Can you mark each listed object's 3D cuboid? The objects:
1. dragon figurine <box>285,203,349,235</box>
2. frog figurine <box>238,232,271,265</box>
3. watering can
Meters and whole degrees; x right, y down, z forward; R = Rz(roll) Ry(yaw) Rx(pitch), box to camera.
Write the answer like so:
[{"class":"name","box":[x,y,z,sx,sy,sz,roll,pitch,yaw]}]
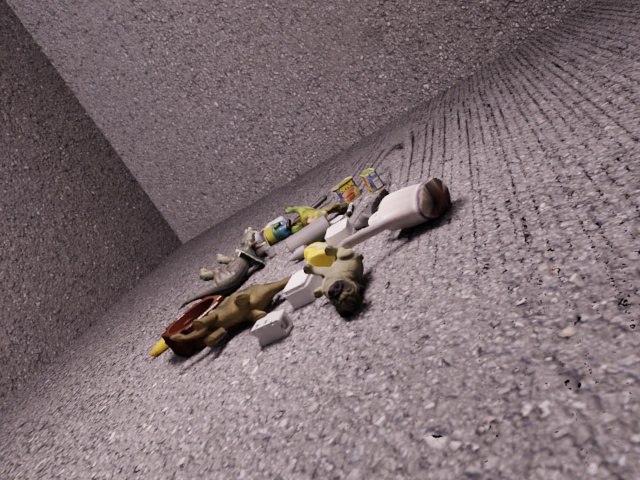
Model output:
[{"class":"dragon figurine","box":[0.006,-0.103,2.056,0.242,0.121,0.414,-9,9,17]},{"class":"frog figurine","box":[-0.287,0.039,2.131,0.160,0.120,0.140,-22,32,-3]},{"class":"watering can","box":[0.214,-0.069,1.376,0.222,0.103,0.353,-19,13,43]}]
